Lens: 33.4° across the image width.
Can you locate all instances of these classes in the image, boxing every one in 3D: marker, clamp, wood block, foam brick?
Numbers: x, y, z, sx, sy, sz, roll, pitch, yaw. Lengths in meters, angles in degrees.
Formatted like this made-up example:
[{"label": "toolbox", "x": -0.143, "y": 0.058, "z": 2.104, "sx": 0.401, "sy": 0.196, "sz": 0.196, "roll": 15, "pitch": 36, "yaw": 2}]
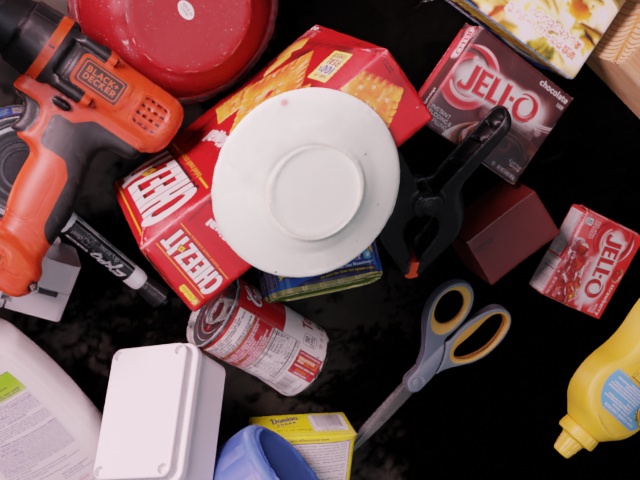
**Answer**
[{"label": "marker", "x": -0.167, "y": 0.015, "z": 0.854, "sx": 0.020, "sy": 0.020, "sz": 0.121, "roll": -46, "pitch": 117, "yaw": 2}, {"label": "clamp", "x": 0.096, "y": -0.043, "z": 0.886, "sx": 0.120, "sy": 0.039, "sz": 0.171, "roll": -5, "pitch": 132, "yaw": -3}, {"label": "wood block", "x": 0.328, "y": -0.132, "z": 0.929, "sx": 0.206, "sy": 0.090, "sz": 0.091, "roll": 38, "pitch": 95, "yaw": -27}, {"label": "foam brick", "x": 0.158, "y": -0.009, "z": 0.938, "sx": 0.078, "sy": 0.051, "sz": 0.053, "roll": -36, "pitch": 116, "yaw": -4}]

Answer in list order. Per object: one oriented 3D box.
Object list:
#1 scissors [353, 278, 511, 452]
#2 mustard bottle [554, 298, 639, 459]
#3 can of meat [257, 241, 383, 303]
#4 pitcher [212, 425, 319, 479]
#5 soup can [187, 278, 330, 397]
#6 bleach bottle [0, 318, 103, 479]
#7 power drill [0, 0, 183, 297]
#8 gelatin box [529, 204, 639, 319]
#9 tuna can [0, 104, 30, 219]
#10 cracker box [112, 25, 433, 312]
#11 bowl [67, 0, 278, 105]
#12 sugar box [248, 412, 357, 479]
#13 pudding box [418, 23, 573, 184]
[{"label": "scissors", "x": 0.084, "y": 0.110, "z": 0.977, "sx": 0.201, "sy": 0.016, "sz": 0.096, "roll": -33, "pitch": 115, "yaw": -5}, {"label": "mustard bottle", "x": 0.298, "y": 0.137, "z": 1.036, "sx": 0.191, "sy": 0.058, "sz": 0.096, "roll": -49, "pitch": 121, "yaw": 3}, {"label": "can of meat", "x": -0.006, "y": 0.001, "z": 0.863, "sx": 0.102, "sy": 0.057, "sz": 0.084, "roll": -11, "pitch": 82, "yaw": -16}, {"label": "pitcher", "x": -0.117, "y": 0.257, "z": 0.884, "sx": 0.243, "sy": 0.145, "sz": 0.149, "roll": -41, "pitch": 123, "yaw": 9}, {"label": "soup can", "x": -0.050, "y": 0.081, "z": 0.891, "sx": 0.102, "sy": 0.068, "sz": 0.068, "roll": 33, "pitch": 96, "yaw": -27}, {"label": "bleach bottle", "x": -0.240, "y": 0.110, "z": 0.808, "sx": 0.102, "sy": 0.068, "sz": 0.250, "roll": -29, "pitch": 129, "yaw": -6}, {"label": "power drill", "x": -0.214, "y": -0.069, "z": 0.743, "sx": 0.184, "sy": 0.057, "sz": 0.187, "roll": 34, "pitch": 87, "yaw": -17}, {"label": "gelatin box", "x": 0.248, "y": 0.020, "z": 0.991, "sx": 0.073, "sy": 0.030, "sz": 0.089, "roll": 23, "pitch": 101, "yaw": -25}, {"label": "tuna can", "x": -0.223, "y": -0.056, "z": 0.799, "sx": 0.086, "sy": 0.034, "sz": 0.086, "roll": -6, "pitch": 111, "yaw": -17}, {"label": "cracker box", "x": -0.044, "y": -0.064, "z": 0.786, "sx": 0.213, "sy": 0.164, "sz": 0.072, "roll": -38, "pitch": 115, "yaw": -3}, {"label": "bowl", "x": -0.101, "y": -0.173, "z": 0.786, "sx": 0.162, "sy": 0.055, "sz": 0.162, "roll": -6, "pitch": 111, "yaw": -16}, {"label": "sugar box", "x": -0.024, "y": 0.246, "z": 0.974, "sx": 0.093, "sy": 0.048, "sz": 0.176, "roll": 1, "pitch": 112, "yaw": -17}, {"label": "pudding box", "x": 0.143, "y": -0.115, "z": 0.900, "sx": 0.113, "sy": 0.039, "sz": 0.090, "roll": 31, "pitch": 97, "yaw": -26}]
